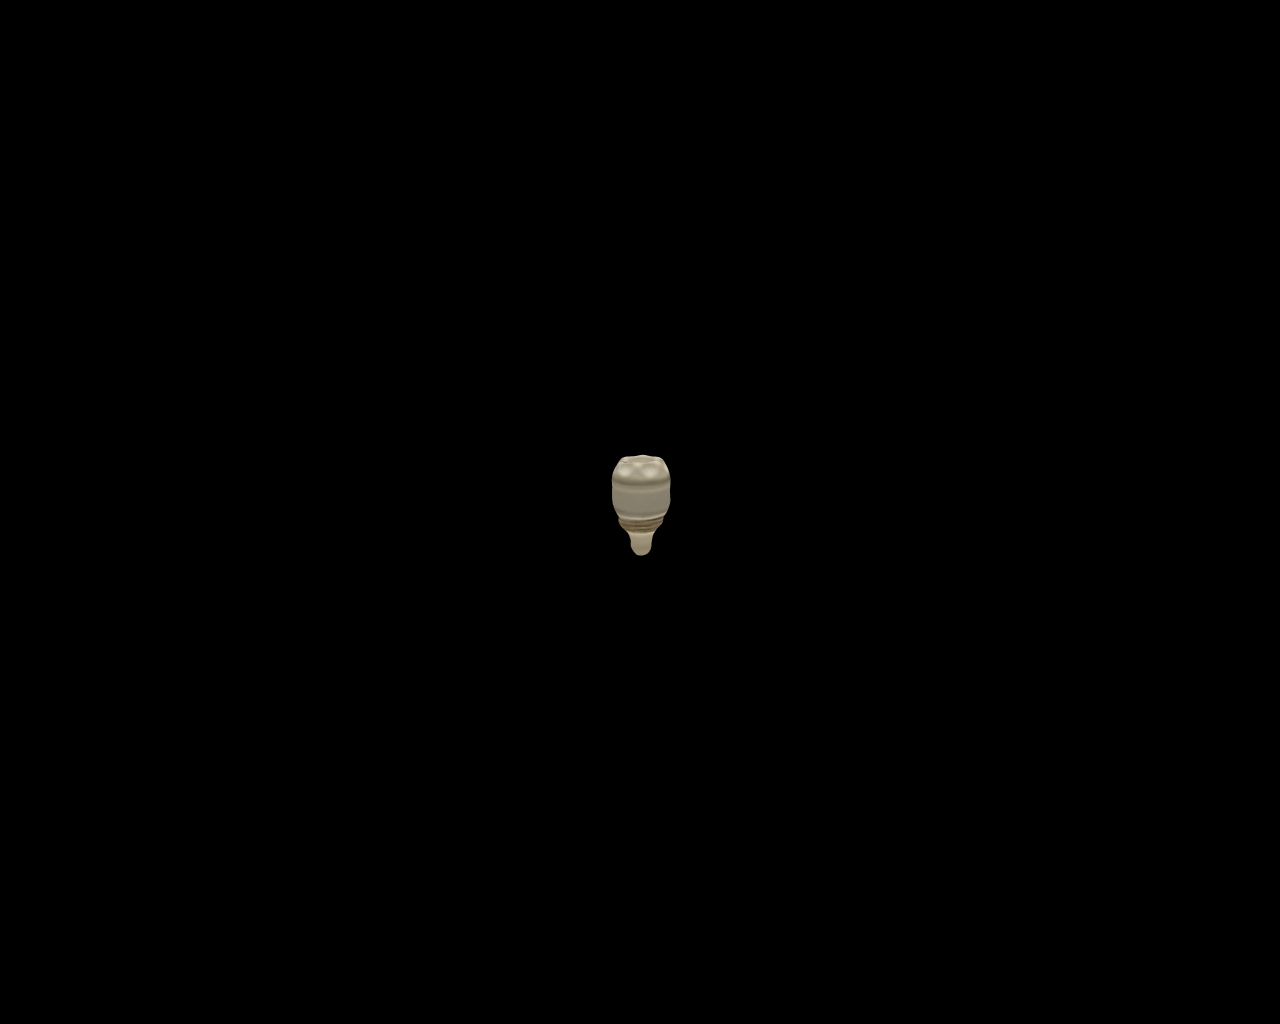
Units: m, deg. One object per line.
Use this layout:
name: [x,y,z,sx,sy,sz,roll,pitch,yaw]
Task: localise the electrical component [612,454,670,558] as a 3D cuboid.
electrical component: [0.001,-0.003,0.650,0.035,0.061,0.035,0,16,0]
